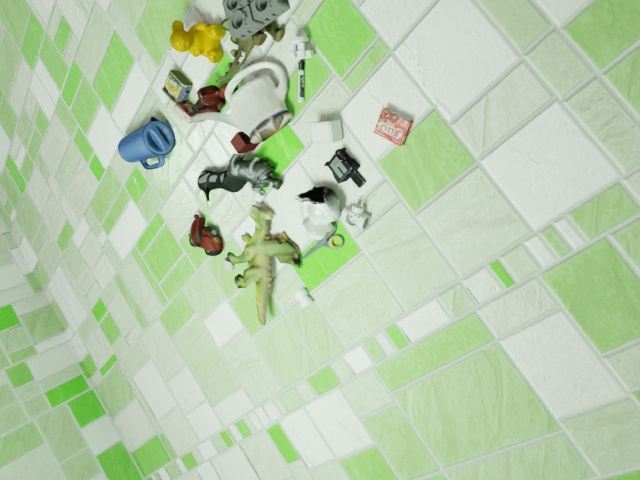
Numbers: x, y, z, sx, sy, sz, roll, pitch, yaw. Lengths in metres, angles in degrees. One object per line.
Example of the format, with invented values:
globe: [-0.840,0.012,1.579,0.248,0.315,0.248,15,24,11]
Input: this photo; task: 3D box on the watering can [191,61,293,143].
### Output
watering can: [-0.229,-0.396,1.593,0.344,0.225,0.104,-32,-8,18]

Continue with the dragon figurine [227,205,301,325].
dragon figurine: [-0.171,0.078,1.739,0.241,0.409,0.123,-16,5,33]

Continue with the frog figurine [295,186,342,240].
frog figurine: [0.005,-0.078,1.549,0.137,0.156,0.125,1,39,26]
